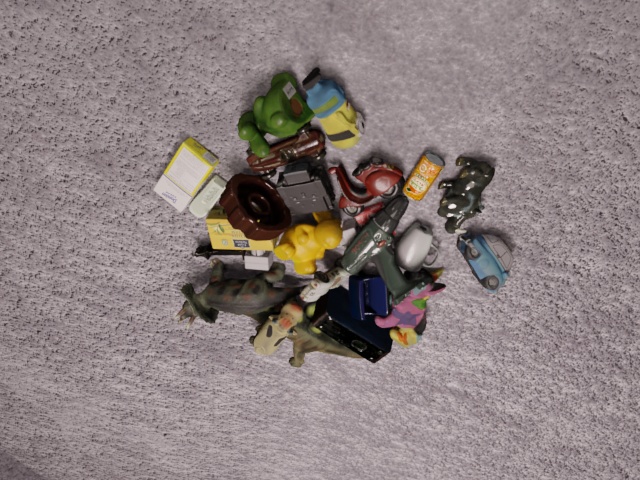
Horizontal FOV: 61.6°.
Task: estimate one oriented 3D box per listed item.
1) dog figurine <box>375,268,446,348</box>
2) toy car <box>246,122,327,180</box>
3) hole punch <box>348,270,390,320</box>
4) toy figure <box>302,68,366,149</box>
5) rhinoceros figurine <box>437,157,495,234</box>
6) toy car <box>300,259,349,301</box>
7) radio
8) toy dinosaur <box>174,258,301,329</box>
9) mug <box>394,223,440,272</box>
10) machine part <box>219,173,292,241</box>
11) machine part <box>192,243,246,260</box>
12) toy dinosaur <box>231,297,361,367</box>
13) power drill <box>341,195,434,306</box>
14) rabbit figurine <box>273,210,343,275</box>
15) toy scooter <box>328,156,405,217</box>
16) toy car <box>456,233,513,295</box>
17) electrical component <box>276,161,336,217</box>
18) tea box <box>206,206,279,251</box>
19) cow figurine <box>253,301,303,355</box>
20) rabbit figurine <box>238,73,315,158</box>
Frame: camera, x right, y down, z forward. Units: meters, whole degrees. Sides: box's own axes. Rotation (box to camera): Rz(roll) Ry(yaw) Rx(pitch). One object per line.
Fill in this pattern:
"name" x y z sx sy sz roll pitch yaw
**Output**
"dog figurine" 0.256 0.167 1.410 0.191 0.108 0.219 42 121 -17
"toy car" -0.082 -0.202 1.248 0.202 0.053 0.089 -17 123 22
"hole punch" 0.109 0.146 1.384 0.116 0.092 0.142 -2 95 54
"toy figure" 0.027 -0.277 1.152 0.089 0.082 0.180 -18 128 42
"rhinoceros figurine" 0.328 -0.099 1.225 0.112 0.073 0.190 13 126 -11
"toy car" 0.018 0.102 1.361 0.056 0.202 0.073 48 120 9
"radio" 0.094 0.228 1.470 0.229 0.131 0.073 32 127 -12
"toy dinosaur" -0.211 0.150 1.445 0.405 0.192 0.131 -3 127 16
"mug" 0.243 0.019 1.320 0.110 0.081 0.107 24 119 1
"machine part" -0.152 -0.077 1.277 0.179 0.179 0.056 37 129 -15
"machine part" -0.270 0.031 1.451 0.139 0.084 0.039 2 99 1
"toy dinosaur" -0.036 0.271 1.552 0.471 0.105 0.198 23 124 -10
"power drill" 0.173 0.037 1.268 0.232 0.086 0.207 -41 86 23
"rabbit figurine" -0.003 -0.004 1.309 0.121 0.162 0.173 46 144 -19
"toy scooter" 0.097 -0.137 1.243 0.184 0.075 0.135 -29 114 34
"toy car" 0.407 0.042 1.296 0.103 0.109 0.161 -32 104 5
"electrical component" -0.036 -0.121 1.253 0.115 0.058 0.134 -11 137 17
"tea box" -0.198 -0.030 1.388 0.170 0.068 0.098 0 125 12
"cow figurine" -0.113 0.234 1.429 0.085 0.127 0.195 36 117 -6
"rabbit figurine" -0.114 -0.253 1.172 0.170 0.159 0.121 -16 132 40
